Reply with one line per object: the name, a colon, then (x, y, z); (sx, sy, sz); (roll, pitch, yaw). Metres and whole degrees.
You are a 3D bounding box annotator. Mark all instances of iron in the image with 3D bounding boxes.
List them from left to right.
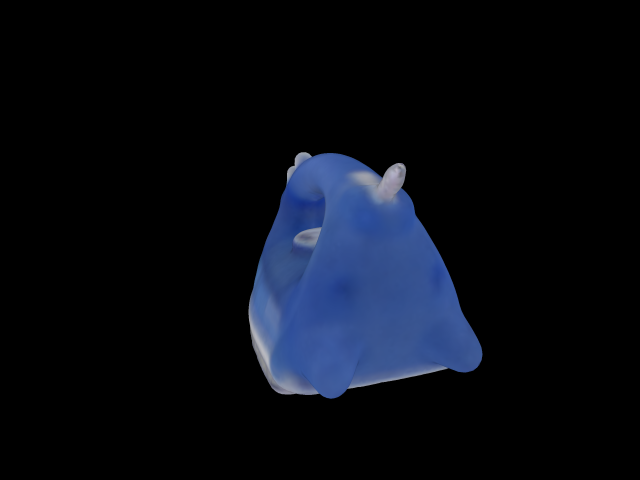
iron: (0.004, 0.001, 0.400); (0.119, 0.141, 0.257); (-6, 17, -18)
